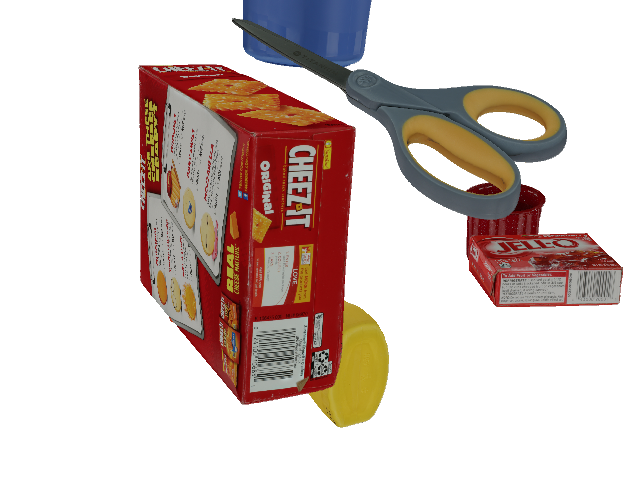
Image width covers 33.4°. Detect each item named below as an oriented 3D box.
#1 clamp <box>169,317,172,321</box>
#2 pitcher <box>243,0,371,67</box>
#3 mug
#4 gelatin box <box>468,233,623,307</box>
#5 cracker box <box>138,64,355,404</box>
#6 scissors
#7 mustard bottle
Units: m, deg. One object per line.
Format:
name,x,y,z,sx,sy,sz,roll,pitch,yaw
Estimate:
clamp,-0.129,0.030,1.240,0.120,0.039,0.171,-2,40,12
pitcher,0.000,-0.271,0.899,0.145,0.243,0.149,7,18,7
mug,0.220,-0.018,1.251,0.093,0.081,0.117,20,33,38
gelatin box,0.153,0.019,0.738,0.089,0.030,0.073,-1,19,-5
cracker box,-0.056,-0.016,0.689,0.072,0.164,0.214,-5,20,-24
scissors,0.044,-0.080,0.549,0.096,0.016,0.202,-23,49,-23
mustard bottle,-0.012,0.074,0.928,0.058,0.096,0.192,-12,28,-25
